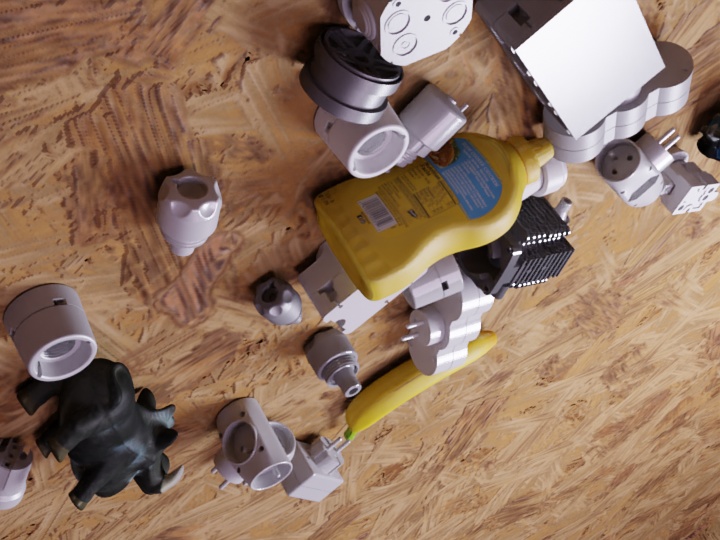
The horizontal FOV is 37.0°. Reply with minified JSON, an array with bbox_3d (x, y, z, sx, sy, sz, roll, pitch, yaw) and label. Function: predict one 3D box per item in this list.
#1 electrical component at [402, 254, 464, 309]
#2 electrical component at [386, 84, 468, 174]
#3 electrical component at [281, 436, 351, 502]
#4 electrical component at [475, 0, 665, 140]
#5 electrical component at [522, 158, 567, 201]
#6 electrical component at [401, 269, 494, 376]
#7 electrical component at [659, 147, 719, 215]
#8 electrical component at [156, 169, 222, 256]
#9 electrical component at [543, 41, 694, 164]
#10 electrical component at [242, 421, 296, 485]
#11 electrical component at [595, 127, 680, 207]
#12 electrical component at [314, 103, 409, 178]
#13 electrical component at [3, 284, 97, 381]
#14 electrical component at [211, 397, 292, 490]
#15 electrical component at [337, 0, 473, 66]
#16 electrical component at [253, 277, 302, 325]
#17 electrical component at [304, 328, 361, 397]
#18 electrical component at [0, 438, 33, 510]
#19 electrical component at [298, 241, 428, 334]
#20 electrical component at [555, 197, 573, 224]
[{"bbox_3d":[0.059,0.003,0.959,0.047,0.055,0.055,-25,148,-8],"label":"electrical component"},{"bbox_3d":[0.044,-0.104,0.808,0.078,0.040,0.040,-44,148,17],"label":"electrical component"},{"bbox_3d":[-0.043,0.204,1.151,0.077,0.047,0.066,-41,149,12],"label":"electrical component"},{"bbox_3d":[0.155,-0.174,0.792,0.089,0.061,0.150,-40,149,10],"label":"electrical component"},{"bbox_3d":[0.144,-0.082,0.927,0.055,0.045,0.045,-20,147,-23],"label":"electrical component"},{"bbox_3d":[0.073,0.052,1.042,0.074,0.052,0.138,-15,144,-28],"label":"electrical component"},{"bbox_3d":[0.316,-0.089,1.068,0.066,0.055,0.048,-9,141,-35],"label":"electrical component"},{"bbox_3d":[-0.120,-0.036,0.746,0.043,0.043,0.062,-15,146,-28],"label":"electrical component"},{"bbox_3d":[0.214,-0.150,0.890,0.138,0.052,0.073,-29,149,-9],"label":"electrical component"},{"bbox_3d":[-0.094,0.182,1.076,0.066,0.048,0.055,-7,148,-37],"label":"electrical component"},{"bbox_3d":[0.269,-0.103,1.015,0.079,0.043,0.077,-43,149,13],"label":"electrical component"},{"bbox_3d":[0.002,-0.099,0.768,0.055,0.047,0.055,-24,148,-16],"label":"electrical component"},{"bbox_3d":[-0.219,0.046,0.764,0.055,0.047,0.055,-24,148,-16],"label":"electrical component"},{"bbox_3d":[-0.112,0.175,1.017,0.079,0.077,0.044,-45,148,18],"label":"electrical component"},{"bbox_3d":[0.030,-0.175,0.684,0.080,0.051,0.080,-24,148,-16],"label":"electrical component"},{"bbox_3d":[-0.064,0.030,0.901,0.035,0.035,0.061,-35,152,3],"label":"electrical component"},{"bbox_3d":[-0.021,0.088,0.995,0.043,0.062,0.043,-24,148,-16],"label":"electrical component"},{"bbox_3d":[-0.289,0.165,0.876,0.040,0.040,0.046,-2,132,-42],"label":"electrical component"},{"bbox_3d":[0.000,0.000,0.897,0.089,0.055,0.050,-39,149,9],"label":"electrical component"},{"bbox_3d":[0.184,-0.043,1.030,0.035,0.035,0.061,-8,138,-37],"label":"electrical component"}]
